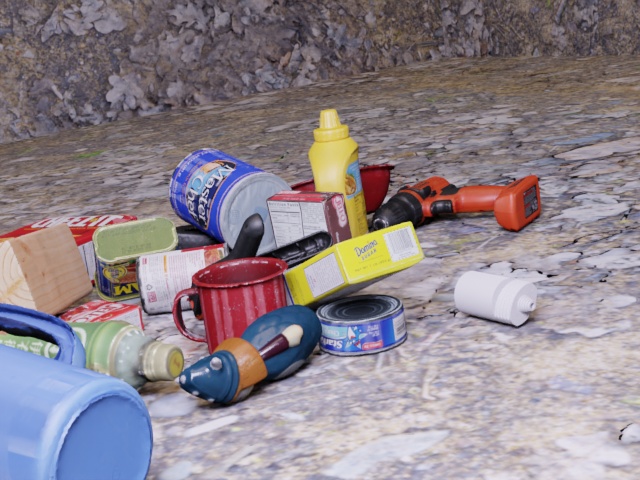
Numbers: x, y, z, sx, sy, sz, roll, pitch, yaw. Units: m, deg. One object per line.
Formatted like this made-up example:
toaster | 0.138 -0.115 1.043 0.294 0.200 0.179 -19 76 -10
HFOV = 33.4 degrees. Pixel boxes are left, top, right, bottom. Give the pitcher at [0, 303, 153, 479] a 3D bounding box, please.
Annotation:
pitcher | -0.236 0.127 0.775 0.243 0.149 0.144 6 -1 33

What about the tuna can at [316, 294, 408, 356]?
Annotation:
tuna can | 0.039 0.080 1.016 0.086 0.034 0.086 -7 14 2

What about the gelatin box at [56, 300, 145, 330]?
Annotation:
gelatin box | -0.243 0.091 1.133 0.073 0.030 0.089 5 19 40

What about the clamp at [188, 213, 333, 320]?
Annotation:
clamp | -0.082 0.027 1.104 0.172 0.039 0.120 -35 -36 20

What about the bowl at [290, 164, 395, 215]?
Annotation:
bowl | 0.026 -0.054 1.408 0.162 0.055 0.162 -13 -2 -1

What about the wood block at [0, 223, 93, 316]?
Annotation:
wood block | -0.324 0.046 1.150 0.091 0.090 0.206 -20 5 4

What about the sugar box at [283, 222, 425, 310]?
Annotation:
sugar box | 0.017 0.034 1.060 0.093 0.048 0.177 -16 -6 -31

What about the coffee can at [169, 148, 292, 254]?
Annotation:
coffee can | -0.109 -0.048 1.305 0.102 0.103 0.140 -16 25 -30

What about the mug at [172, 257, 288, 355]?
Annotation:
mug | -0.084 0.069 1.025 0.117 0.081 0.093 -6 14 3

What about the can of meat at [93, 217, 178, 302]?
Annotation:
can of meat | -0.215 0.021 1.254 0.102 0.084 0.057 -11 57 -15

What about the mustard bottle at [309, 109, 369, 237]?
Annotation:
mustard bottle | 0.023 -0.056 1.242 0.058 0.191 0.096 -3 14 17

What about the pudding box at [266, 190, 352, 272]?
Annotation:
pudding box | -0.008 0.001 1.192 0.090 0.113 0.039 5 22 43

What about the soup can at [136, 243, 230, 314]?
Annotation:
soup can | -0.149 0.044 1.194 0.102 0.068 0.068 -8 14 -2

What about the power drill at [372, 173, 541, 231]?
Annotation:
power drill | 0.180 -0.045 1.394 0.188 0.057 0.184 2 20 32

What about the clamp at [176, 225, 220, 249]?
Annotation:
clamp | -0.129 -0.007 1.420 0.209 0.036 0.165 -5 9 -26

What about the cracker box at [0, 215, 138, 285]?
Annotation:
cracker box | -0.357 0.023 1.384 0.164 0.072 0.213 0 15 27
